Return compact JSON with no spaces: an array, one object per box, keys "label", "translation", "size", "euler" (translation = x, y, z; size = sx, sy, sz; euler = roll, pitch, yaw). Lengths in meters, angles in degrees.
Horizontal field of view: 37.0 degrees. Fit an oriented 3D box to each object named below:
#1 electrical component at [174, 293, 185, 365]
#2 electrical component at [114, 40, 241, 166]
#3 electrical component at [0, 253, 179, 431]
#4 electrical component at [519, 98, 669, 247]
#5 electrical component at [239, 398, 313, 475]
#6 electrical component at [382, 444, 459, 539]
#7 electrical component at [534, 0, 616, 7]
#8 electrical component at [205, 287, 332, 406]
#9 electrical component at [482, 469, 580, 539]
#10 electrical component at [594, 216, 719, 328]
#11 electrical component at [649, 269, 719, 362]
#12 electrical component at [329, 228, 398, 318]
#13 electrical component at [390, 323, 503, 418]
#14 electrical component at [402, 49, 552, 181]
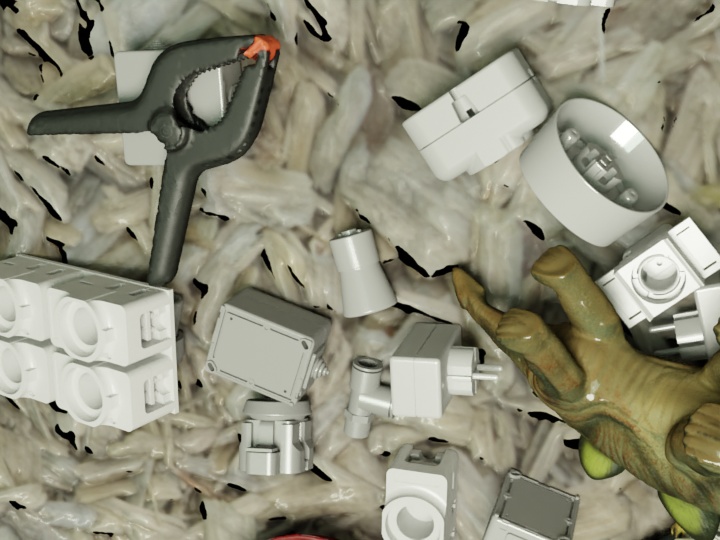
[{"label":"electrical component","translation":[-0.171,0.051,0.906],"size":[0.045,0.045,0.055],"euler":[6,107,15]},{"label":"electrical component","translation":[-0.138,-0.129,0.842],"size":[0.100,0.048,0.099],"euler":[2,106,16]},{"label":"electrical component","translation":[-0.241,0.057,0.890],"size":[0.186,0.060,0.105],"euler":[11,110,33]},{"label":"electrical component","translation":[0.162,-0.067,0.746],"size":[0.099,0.099,0.064],"euler":[45,119,0]},{"label":"electrical component","translation":[-0.069,0.135,0.888],"size":[0.058,0.078,0.057],"euler":[0,87,17]},{"label":"electrical component","translation":[0.049,0.196,0.876],"size":[0.050,0.056,0.089],"euler":[5,107,15]},{"label":"electrical component","translation":[0.138,-0.213,0.731],"size":[0.078,0.058,0.057],"euler":[11,111,14]},{"label":"electrical component","translation":[-0.066,0.062,0.869],"size":[0.096,0.061,0.061],"euler":[21,110,10]},{"label":"electrical component","translation":[0.128,0.210,0.834],"size":[0.062,0.096,0.061],"euler":[21,110,10]},{"label":"electrical component","translation":[0.213,-0.001,0.766],"size":[0.081,0.064,0.042],"euler":[-37,92,22]},{"label":"electrical component","translation":[0.249,0.046,0.777],"size":[0.076,0.047,0.083],"euler":[-12,102,19]},{"label":"electrical component","translation":[0.000,0.000,0.843],"size":[0.044,0.044,0.065],"euler":[-14,96,20]},{"label":"electrical component","translation":[0.070,0.076,0.820],"size":[0.076,0.083,0.047],"euler":[2,106,16]},{"label":"electrical component","translation":[0.088,-0.108,0.777],"size":[0.095,0.054,0.059],"euler":[-32,94,22]}]
